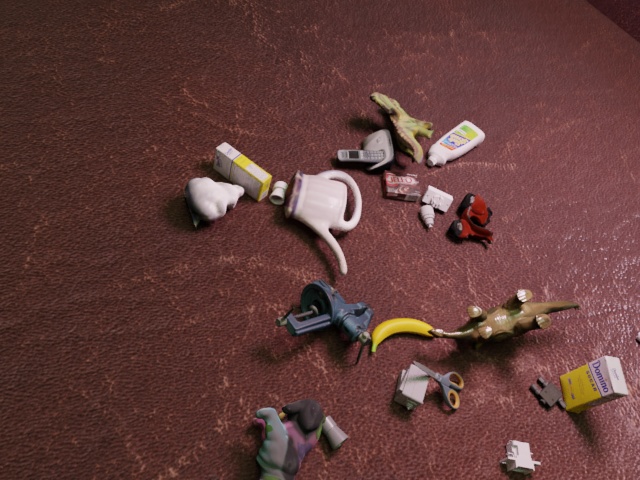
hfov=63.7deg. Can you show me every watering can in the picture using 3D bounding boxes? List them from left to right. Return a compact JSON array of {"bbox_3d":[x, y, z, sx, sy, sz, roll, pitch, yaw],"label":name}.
[{"bbox_3d":[0.004,-0.073,1.448,0.224,0.101,0.356,14,53,-6],"label":"watering can"}]

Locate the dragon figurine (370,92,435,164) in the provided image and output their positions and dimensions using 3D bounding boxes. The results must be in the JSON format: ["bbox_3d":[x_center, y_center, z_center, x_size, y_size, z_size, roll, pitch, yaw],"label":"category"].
[{"bbox_3d":[0.247,-0.377,1.659,0.242,0.120,0.417,39,23,-6],"label":"dragon figurine"}]

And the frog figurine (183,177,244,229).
[{"bbox_3d":[-0.281,-0.117,1.392,0.160,0.120,0.140,-20,44,-14],"label":"frog figurine"}]
